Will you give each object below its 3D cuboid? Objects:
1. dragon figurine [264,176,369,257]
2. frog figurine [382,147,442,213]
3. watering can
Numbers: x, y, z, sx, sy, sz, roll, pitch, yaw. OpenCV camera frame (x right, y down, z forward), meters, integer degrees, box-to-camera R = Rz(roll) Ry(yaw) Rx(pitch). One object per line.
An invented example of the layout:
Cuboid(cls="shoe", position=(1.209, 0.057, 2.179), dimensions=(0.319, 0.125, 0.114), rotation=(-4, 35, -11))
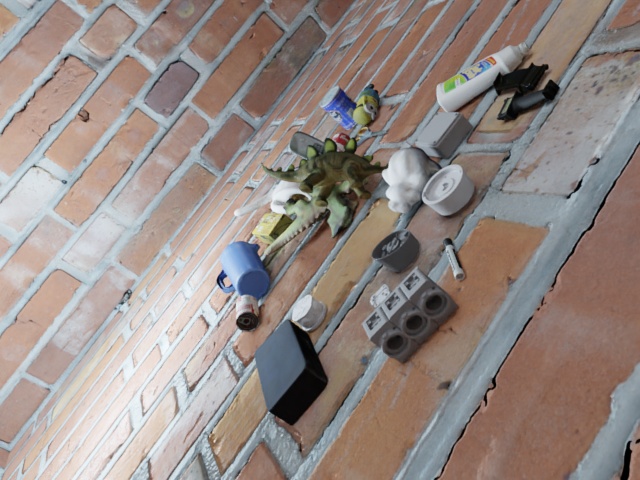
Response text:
Cuboid(cls="dragon figurine", position=(0.005, -0.078, 1.544), dimensions=(0.412, 0.120, 0.245), rotation=(-53, 31, -6))
Cuboid(cls="frog figurine", position=(0.205, -0.147, 1.259), dimensions=(0.161, 0.120, 0.138), rotation=(-46, 39, -19))
Cuboid(cls="watering can", position=(-0.115, -0.163, 1.778), dimensions=(0.347, 0.102, 0.230), rotation=(-5, 36, 21))
